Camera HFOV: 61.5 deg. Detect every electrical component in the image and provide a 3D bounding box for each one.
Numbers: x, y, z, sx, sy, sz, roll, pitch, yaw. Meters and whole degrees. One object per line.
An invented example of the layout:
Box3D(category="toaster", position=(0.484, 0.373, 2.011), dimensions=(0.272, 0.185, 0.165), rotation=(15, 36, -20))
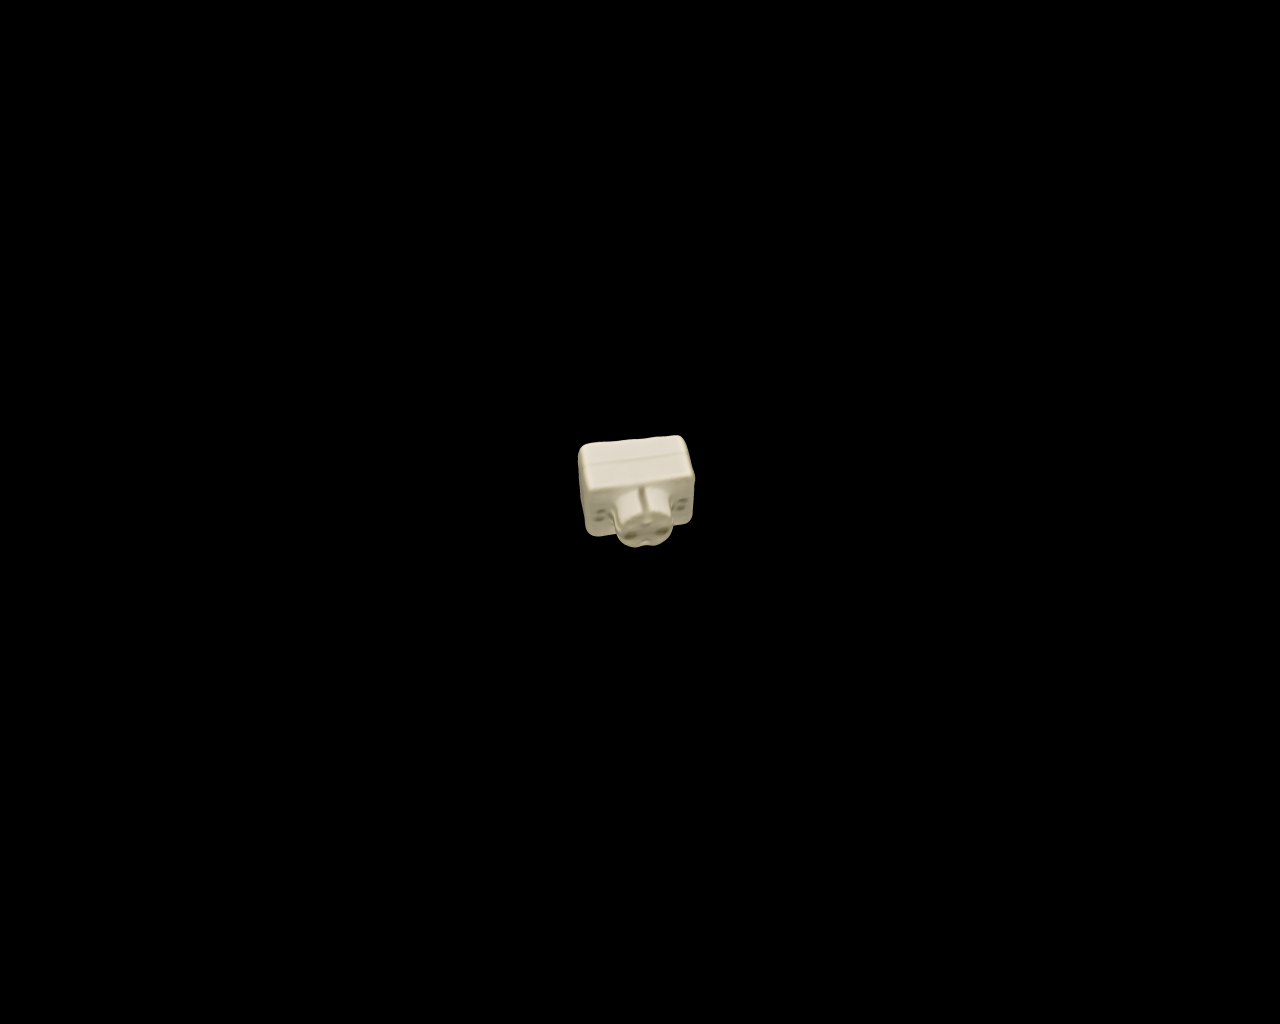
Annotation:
Box3D(category="electrical component", position=(0.001, -0.003, 0.650), dimensions=(0.066, 0.077, 0.047), rotation=(-7, -40, -6))
